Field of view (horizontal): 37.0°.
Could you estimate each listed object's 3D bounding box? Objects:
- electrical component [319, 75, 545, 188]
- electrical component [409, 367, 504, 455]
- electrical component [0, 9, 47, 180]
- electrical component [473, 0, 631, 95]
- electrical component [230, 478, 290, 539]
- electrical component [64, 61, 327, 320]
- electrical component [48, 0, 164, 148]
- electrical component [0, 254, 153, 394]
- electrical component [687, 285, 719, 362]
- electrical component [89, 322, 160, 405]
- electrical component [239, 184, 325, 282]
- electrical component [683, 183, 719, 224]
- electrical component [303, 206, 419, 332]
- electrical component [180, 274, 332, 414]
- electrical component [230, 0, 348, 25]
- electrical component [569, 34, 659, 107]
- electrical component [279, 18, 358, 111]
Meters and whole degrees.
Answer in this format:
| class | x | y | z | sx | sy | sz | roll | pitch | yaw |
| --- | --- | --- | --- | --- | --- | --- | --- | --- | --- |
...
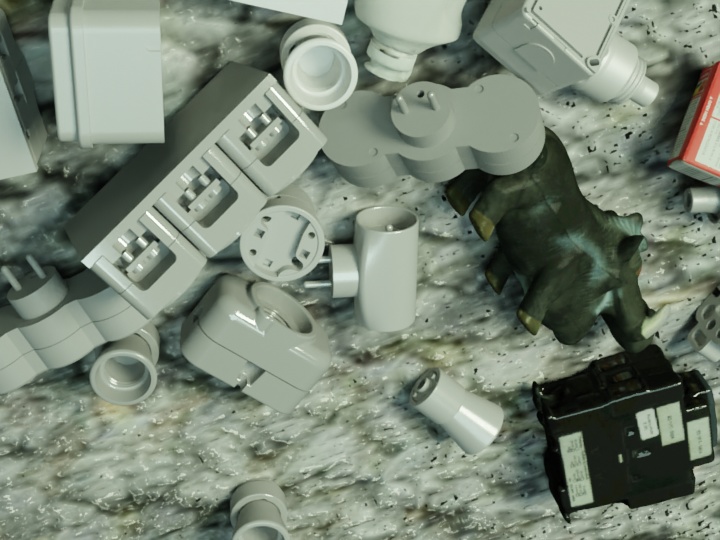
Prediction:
| class | x | y | z | sx | sy | sz | roll | pitch | yaw |
| --- | --- | --- | --- | --- | --- | --- | --- | --- | --- |
| electrical component | 0.041 | -0.091 | 0.660 | 0.138 | 0.052 | 0.073 | -4 | 162 | 14 |
| electrical component | 0.070 | 0.103 | 0.807 | 0.065 | 0.044 | 0.044 | 38 | 107 | -18 |
| electrical component | -0.276 | -0.094 | 0.643 | 0.150 | 0.061 | 0.089 | -12 | 119 | -1 |
| electrical component | 0.119 | -0.163 | 0.651 | 0.062 | 0.061 | 0.096 | 36 | 68 | -21 |
| electrical component | -0.077 | 0.193 | 0.826 | 0.045 | 0.055 | 0.045 | -3 | 117 | -6 |
| electrical component | -0.099 | -0.049 | 0.653 | 0.150 | 0.089 | 0.061 | -46 | 116 | -4 |
| electrical component | -0.143 | -0.124 | 0.617 | 0.057 | 0.113 | 0.078 | -2 | 118 | -10 |
| electrical component | -0.210 | 0.022 | 0.719 | 0.138 | 0.052 | 0.073 | -25 | 118 | 6 |
| electrical component | 0.292 | 0.041 | 0.794 | 0.057 | 0.058 | 0.078 | 32 | 109 | -19 |
| electrical component | -0.162 | 0.060 | 0.744 | 0.045 | 0.055 | 0.045 | -3 | 118 | -6 |
| electrical component | -0.053 | -0.027 | 0.717 | 0.055 | 0.047 | 0.055 | -3 | 118 | -6 |
| electrical component | 0.258 | -0.050 | 0.749 | 0.062 | 0.043 | 0.043 | -4 | 118 | -5 |
| electrical component | 0.000 | 0.000 | 0.741 | 0.079 | 0.043 | 0.077 | -3 | 118 | -6 |
| electrical component | -0.070 | 0.048 | 0.751 | 0.095 | 0.053 | 0.059 | 32 | 109 | -21 |
| electrical component | -0.091 | -0.216 | 0.605 | 0.186 | 0.060 | 0.105 | 10 | 116 | -13 |
| electrical component | 0.164 | -0.127 | 0.696 | 0.062 | 0.043 | 0.043 | 26 | 111 | -20 |
| electrical component | -0.026 | -0.128 | 0.663 | 0.045 | 0.055 | 0.045 | -3 | 118 | -6 |
